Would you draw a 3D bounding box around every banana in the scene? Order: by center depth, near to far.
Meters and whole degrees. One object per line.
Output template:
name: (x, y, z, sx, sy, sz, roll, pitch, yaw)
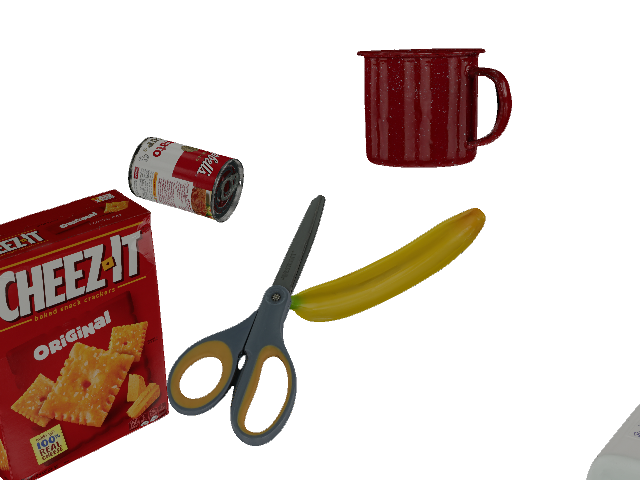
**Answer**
banana: (0.057, 0.029, 0.931, 0.198, 0.037, 0.069, -26, -15, 9)

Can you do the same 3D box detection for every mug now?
mug: (0.084, -0.097, 0.773, 0.117, 0.081, 0.093, 6, 13, 32)

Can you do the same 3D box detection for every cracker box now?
cracker box: (-0.219, 0.083, 0.918, 0.163, 0.214, 0.072, -22, 33, -36)

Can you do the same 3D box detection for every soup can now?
soup can: (-0.140, -0.064, 1.115, 0.102, 0.068, 0.068, 16, 5, 18)

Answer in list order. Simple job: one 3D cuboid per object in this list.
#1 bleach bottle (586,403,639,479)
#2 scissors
bleach bottle: (0.249, 0.106, 0.628, 0.103, 0.068, 0.250, 19, 29, 32)
scissors: (-0.050, 0.048, 0.743, 0.096, 0.201, 0.016, 0, -36, 7)
